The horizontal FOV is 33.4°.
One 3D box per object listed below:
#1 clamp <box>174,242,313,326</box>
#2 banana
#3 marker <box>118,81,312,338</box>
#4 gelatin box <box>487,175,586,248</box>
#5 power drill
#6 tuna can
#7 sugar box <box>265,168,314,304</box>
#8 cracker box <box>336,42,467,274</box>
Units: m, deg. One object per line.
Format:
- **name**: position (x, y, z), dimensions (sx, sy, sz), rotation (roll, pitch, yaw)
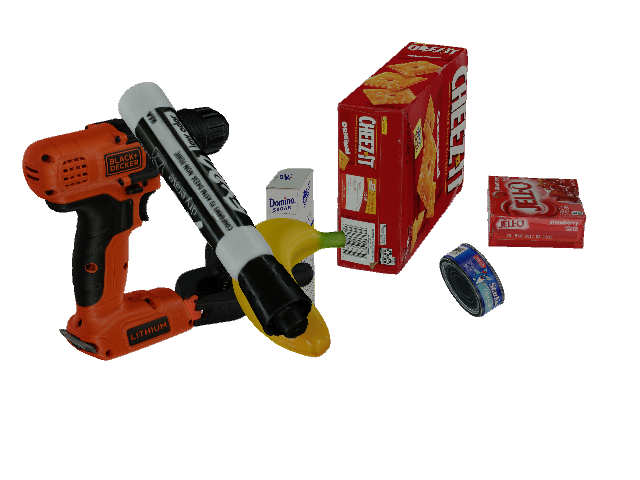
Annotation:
- **clamp**: position (-0.097, 0.038, 1.053), dimensions (0.120, 0.039, 0.171), rotation (14, 20, 29)
- **banana**: position (-0.023, 0.020, 0.676), dimensions (0.069, 0.037, 0.197), rotation (-1, 20, 5)
- **marker**: position (-0.039, -0.012, 0.382), dimensions (0.020, 0.020, 0.121), rotation (0, 44, -46)
- **gelatin box**: position (0.171, -0.024, 0.855), dimensions (0.073, 0.030, 0.089), rotation (2, 24, 8)
- **power drill**: position (-0.147, -0.010, 0.865), dimensions (0.184, 0.188, 0.057), rotation (-18, 26, -39)
- **tuna can**: position (0.179, 0.048, 1.272), dimensions (0.033, 0.086, 0.086), rotation (-32, 8, -14)
- **sugar box**: position (-0.035, 0.011, 1.247), dimensions (0.048, 0.176, 0.093), rotation (0, 17, 10)
- **cracker box**: position (0.084, -0.086, 1.041), dimensions (0.072, 0.164, 0.213), rotation (10, 28, 21)
